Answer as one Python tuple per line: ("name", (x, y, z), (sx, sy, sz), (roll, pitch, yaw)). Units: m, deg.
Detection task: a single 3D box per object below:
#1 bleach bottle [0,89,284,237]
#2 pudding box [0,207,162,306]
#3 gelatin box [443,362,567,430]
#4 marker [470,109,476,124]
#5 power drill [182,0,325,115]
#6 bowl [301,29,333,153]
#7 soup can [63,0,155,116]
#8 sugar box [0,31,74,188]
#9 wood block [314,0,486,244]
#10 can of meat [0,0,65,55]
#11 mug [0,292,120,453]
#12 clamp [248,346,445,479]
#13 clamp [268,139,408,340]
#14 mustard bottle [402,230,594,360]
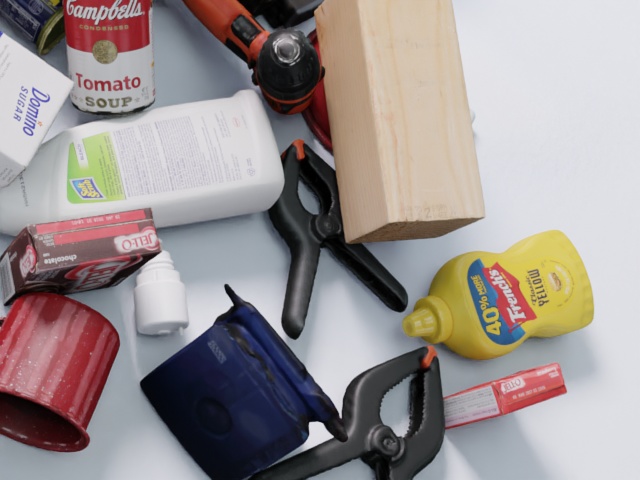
("bleach bottle", (-0.158, -0.056, 0.827), (0.250, 0.068, 0.102), (-9, 69, -26))
("pudding box", (-0.174, 0.013, 0.761), (0.089, 0.114, 0.039), (-9, 82, -29))
("gelatin box", (0.152, 0.132, 0.900), (0.073, 0.089, 0.030), (-11, 78, -30))
("marker", (0.117, -0.077, 1.003), (0.020, 0.020, 0.121), (35, 60, -12))
("power drill", (-0.074, -0.181, 0.861), (0.057, 0.184, 0.187), (-44, 89, -4))
("bowl", (0.059, -0.145, 0.977), (0.161, 0.055, 0.162), (10, 67, -24))
("soup can", (-0.161, -0.154, 0.816), (0.068, 0.069, 0.102), (-17, 123, -31))
("sugar box", (-0.266, -0.121, 0.734), (0.176, 0.048, 0.093), (38, 47, -23))
("wood block", (0.064, -0.107, 0.882), (0.090, 0.091, 0.206), (-4, 80, -22))
("can of meat", (-0.221, -0.213, 0.857), (0.084, 0.058, 0.102), (41, 58, -5))
("mug", (-0.201, 0.087, 0.741), (0.117, 0.093, 0.081), (14, 57, 5))
("clamp", (0.038, 0.167, 0.859), (0.164, 0.036, 0.209), (32, 58, -13))
("clamp", (-0.006, 0.001, 0.899), (0.120, 0.039, 0.171), (-20, 79, -37))
("mustard bottle", (0.154, 0.055, 0.949), (0.191, 0.058, 0.096), (-13, 83, -30))
